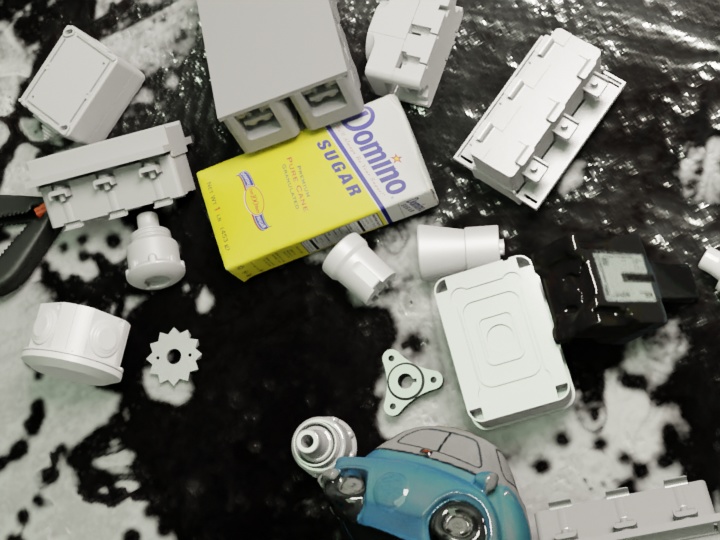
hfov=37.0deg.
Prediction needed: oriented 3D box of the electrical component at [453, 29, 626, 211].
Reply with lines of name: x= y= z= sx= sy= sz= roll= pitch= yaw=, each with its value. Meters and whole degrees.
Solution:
electrical component: x=0.137 y=-0.119 z=0.830 sx=0.079 sy=0.063 sz=0.121 roll=34 pitch=86 yaw=19

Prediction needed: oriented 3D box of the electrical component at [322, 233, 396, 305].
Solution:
electrical component: x=0.000 y=0.000 z=0.846 sx=0.046 sy=0.040 sz=0.040 roll=42 pitch=88 yaw=13

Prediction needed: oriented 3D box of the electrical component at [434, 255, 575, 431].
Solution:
electrical component: x=0.107 y=0.055 z=0.796 sx=0.078 sy=0.057 sz=0.113 roll=-17 pitch=73 yaw=9

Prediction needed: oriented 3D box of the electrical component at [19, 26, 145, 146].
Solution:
electrical component: x=-0.242 y=-0.151 z=0.936 sx=0.062 sy=0.061 sz=0.096 roll=36 pitch=94 yaw=19

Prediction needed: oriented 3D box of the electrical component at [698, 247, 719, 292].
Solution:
electrical component: x=0.276 y=0.006 z=0.775 sx=0.062 sy=0.043 sz=0.043 roll=32 pitch=85 yaw=20

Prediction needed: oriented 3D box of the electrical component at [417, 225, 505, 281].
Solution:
electrical component: x=0.078 y=-0.015 z=0.830 sx=0.065 sy=0.044 sz=0.044 roll=-4 pitch=75 yaw=8

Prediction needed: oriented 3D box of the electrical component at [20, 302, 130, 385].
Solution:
electrical component: x=-0.227 y=0.060 z=0.865 sx=0.080 sy=0.080 sz=0.051 roll=6 pitch=72 yaw=15

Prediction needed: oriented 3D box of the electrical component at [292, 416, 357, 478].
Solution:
electrical component: x=-0.031 y=0.131 z=0.807 sx=0.048 sy=0.062 sz=0.048 roll=-3 pitch=75 yaw=13

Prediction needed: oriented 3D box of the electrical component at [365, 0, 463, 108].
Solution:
electrical component: x=0.041 y=-0.187 z=0.878 sx=0.056 sy=0.050 sz=0.089 roll=17 pitch=81 yaw=17

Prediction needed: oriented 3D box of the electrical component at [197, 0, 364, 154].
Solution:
electrical component: x=-0.069 y=-0.195 z=0.882 sx=0.105 sy=0.060 sz=0.186 roll=-19 pitch=58 yaw=8

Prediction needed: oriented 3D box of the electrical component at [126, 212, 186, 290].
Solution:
electrical component: x=-0.172 y=-0.018 z=0.890 sx=0.048 sy=0.048 sz=0.062 roll=-17 pitch=66 yaw=9

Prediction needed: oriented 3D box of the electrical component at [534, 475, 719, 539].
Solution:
electrical component: x=0.185 y=0.188 z=0.735 sx=0.121 sy=0.078 sz=0.063 roll=-13 pitch=45 yaw=10

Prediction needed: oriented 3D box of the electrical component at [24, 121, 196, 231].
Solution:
electrical component: x=-0.205 y=-0.077 z=0.899 sx=0.121 sy=0.078 sz=0.063 roll=-13 pitch=101 yaw=10
